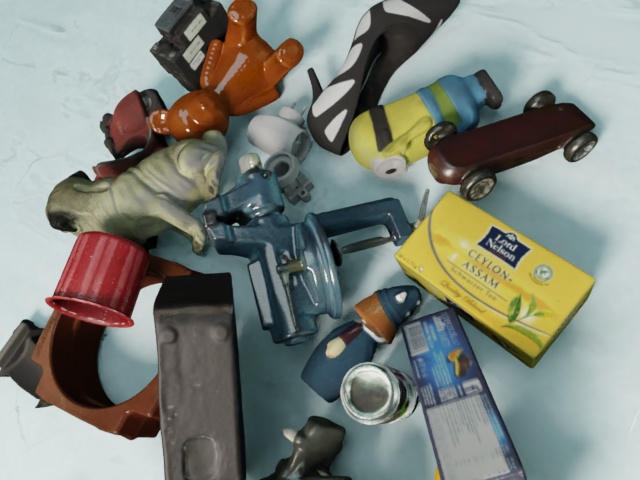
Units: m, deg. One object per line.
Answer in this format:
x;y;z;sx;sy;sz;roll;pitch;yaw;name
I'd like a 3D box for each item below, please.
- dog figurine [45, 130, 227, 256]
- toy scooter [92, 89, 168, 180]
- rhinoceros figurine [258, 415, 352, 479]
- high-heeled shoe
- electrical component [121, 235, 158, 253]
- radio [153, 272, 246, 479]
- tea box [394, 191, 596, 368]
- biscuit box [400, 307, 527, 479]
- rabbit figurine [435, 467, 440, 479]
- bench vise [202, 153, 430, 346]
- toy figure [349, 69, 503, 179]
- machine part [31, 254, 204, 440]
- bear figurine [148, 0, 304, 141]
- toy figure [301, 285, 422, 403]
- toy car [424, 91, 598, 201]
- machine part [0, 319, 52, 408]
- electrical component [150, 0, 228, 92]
-0.222;-0.074;0.664;0.190;0.121;0.172;16;69;-12;dog figurine
-0.273;-0.133;0.778;0.135;0.075;0.184;-24;64;-2;toy scooter
-0.020;0.266;0.513;0.112;0.073;0.190;16;84;57;rhinoceros figurine
0.088;-0.214;0.687;0.249;0.086;0.145;-28;65;11;high-heeled shoe
-0.255;-0.019;0.743;0.078;0.045;0.102;-2;67;18;electrical component
-0.111;0.153;0.512;0.073;0.131;0.229;-5;97;-9;radio
0.173;0.038;0.550;0.170;0.068;0.098;36;83;30;tea box
0.120;0.144;0.470;0.059;0.062;0.203;-20;26;9;biscuit box
0.094;0.275;0.446;0.173;0.121;0.163;-48;56;-4;rabbit figurine
-0.001;-0.006;0.603;0.241;0.128;0.224;-14;63;-10;bench vise
0.121;-0.140;0.640;0.180;0.082;0.089;-31;58;8;toy figure
-0.225;0.120;0.649;0.201;0.087;0.201;14;74;25;machine part
-0.132;-0.205;0.726;0.120;0.132;0.196;42;70;-7;bear figurine
0.045;0.101;0.570;0.058;0.064;0.154;42;81;10;toy figure
0.209;-0.104;0.588;0.202;0.053;0.089;-20;56;-17;toy car
-0.379;0.165;0.712;0.139;0.039;0.084;32;76;30;machine part
-0.176;-0.281;0.778;0.058;0.134;0.115;28;78;27;electrical component
